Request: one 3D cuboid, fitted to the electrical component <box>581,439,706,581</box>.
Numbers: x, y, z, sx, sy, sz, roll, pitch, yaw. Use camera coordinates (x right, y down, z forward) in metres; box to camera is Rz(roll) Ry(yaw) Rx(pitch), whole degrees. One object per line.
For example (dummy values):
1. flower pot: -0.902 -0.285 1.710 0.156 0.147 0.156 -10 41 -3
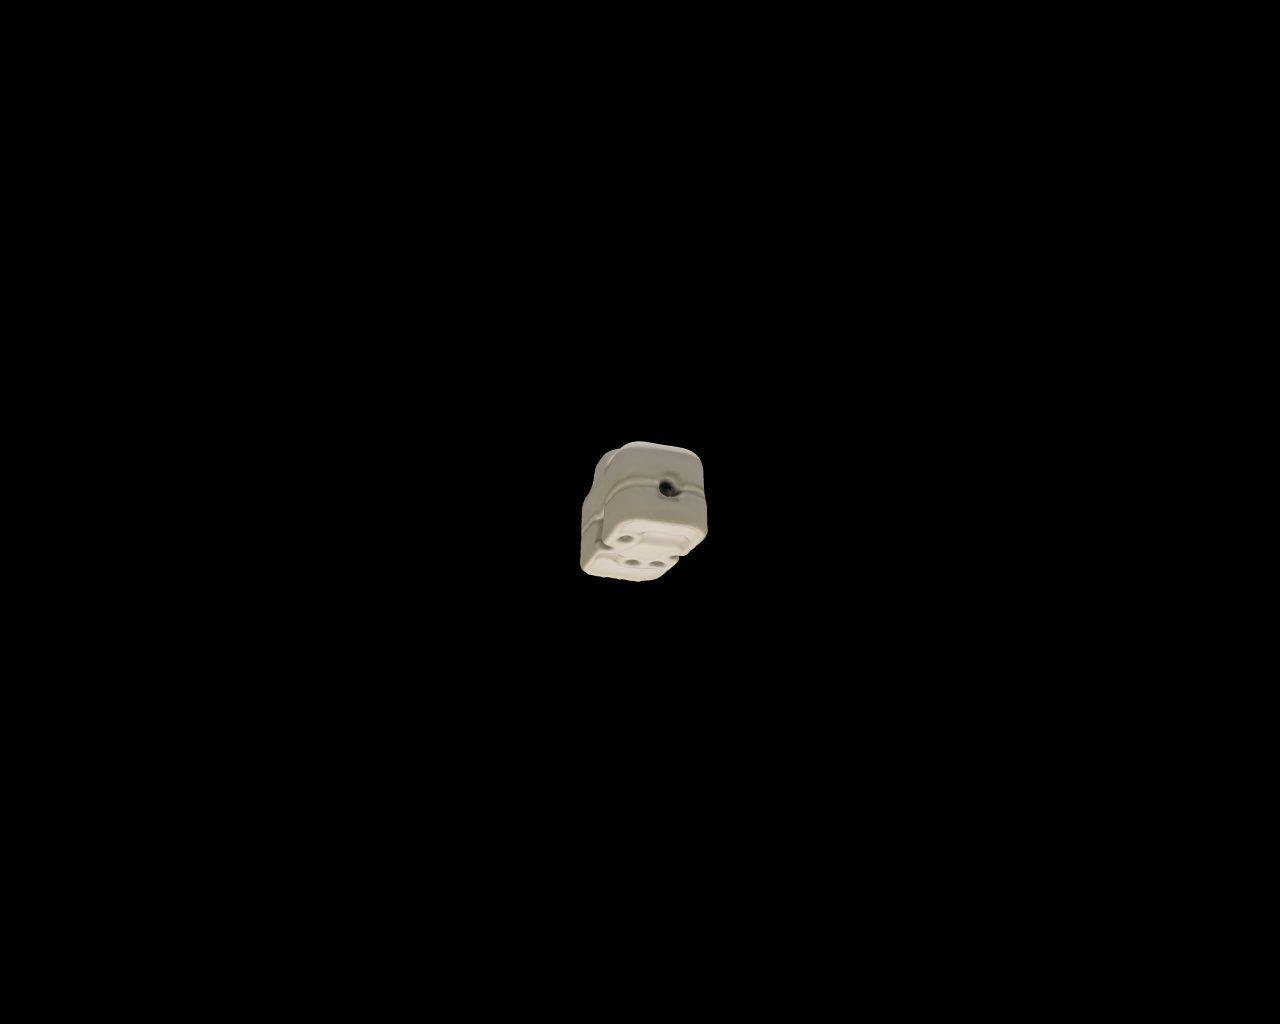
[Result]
1. electrical component: 0.001 -0.003 0.650 0.054 0.059 0.095 8 -26 -18
